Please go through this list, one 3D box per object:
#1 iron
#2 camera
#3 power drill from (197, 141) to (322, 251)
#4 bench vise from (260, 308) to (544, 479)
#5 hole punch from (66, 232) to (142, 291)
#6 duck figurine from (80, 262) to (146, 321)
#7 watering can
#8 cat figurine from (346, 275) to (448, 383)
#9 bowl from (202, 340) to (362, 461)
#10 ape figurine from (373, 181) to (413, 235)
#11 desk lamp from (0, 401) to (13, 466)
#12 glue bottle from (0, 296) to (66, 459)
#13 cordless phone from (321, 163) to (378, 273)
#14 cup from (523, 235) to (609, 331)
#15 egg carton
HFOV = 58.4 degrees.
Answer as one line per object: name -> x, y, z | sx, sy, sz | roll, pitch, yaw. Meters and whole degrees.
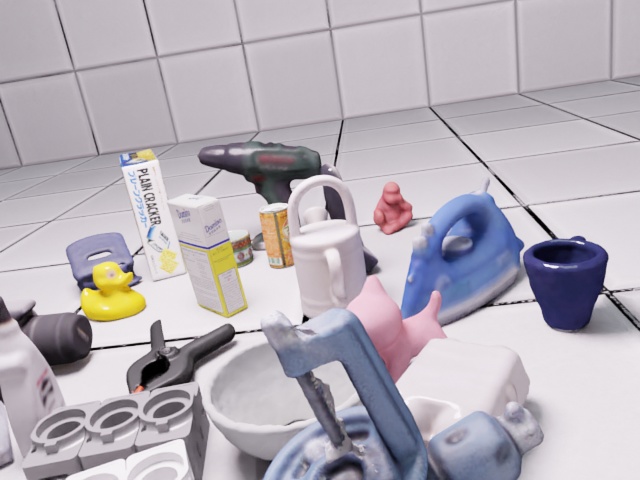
iron -> 0.179, 0.012, 0.778 | 0.118, 0.141, 0.259 | 8, 26, 41
camera -> -0.386, 0.134, 0.754 | 0.136, 0.101, 0.143 | -8, 19, 5
power drill -> -0.104, -0.091, 1.100 | 0.229, 0.209, 0.075 | -9, 19, 2
bench vise -> 0.041, 0.129, 0.387 | 0.208, 0.220, 0.121 | -20, 22, -27
hole punch -> -0.390, 0.042, 1.033 | 0.109, 0.091, 0.100 | -18, 21, -25
duck figurine -> -0.338, 0.077, 0.917 | 0.104, 0.086, 0.077 | -4, 20, 14
watering can -> 0.005, 0.003, 0.802 | 0.101, 0.194, 0.172 | -19, 21, -26
cat figurine -> 0.080, 0.094, 0.626 | 0.128, 0.118, 0.067 | -14, 20, -13
bowl -> -0.024, 0.159, 0.552 | 0.167, 0.075, 0.167 | -8, 19, 3
ape figurine -> 0.137, -0.066, 1.095 | 0.077, 0.092, 0.076 | -7, 19, 6
desk lamp -> -0.421, 0.125, 0.621 | 0.118, 0.214, 0.202 | -20, 22, -29
glue bottle -> -0.309, 0.138, 0.595 | 0.037, 0.173, 0.078 | -12, 19, -8
cordless phone -> 0.026, -0.042, 0.935 | 0.094, 0.185, 0.147 | -15, 20, -16
cup -> 0.295, 0.051, 0.683 | 0.091, 0.095, 0.118 | 5, 24, 35
egg carton -> 0.126, 0.148, 0.523 | 0.107, 0.069, 0.151 | 3, 23, 32
